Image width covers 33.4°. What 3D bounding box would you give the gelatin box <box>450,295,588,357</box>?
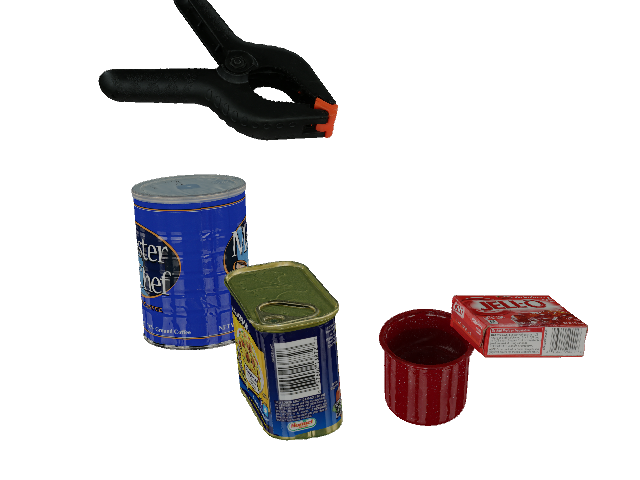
[{"bbox_3d":[0.158,0.068,0.860,0.089,0.030,0.073,1,16,-14],"label":"gelatin box"}]

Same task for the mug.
[{"bbox_3d":[0.112,0.121,1.054,0.093,0.081,0.117,24,41,35],"label":"mug"}]

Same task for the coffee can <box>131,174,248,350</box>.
[{"bbox_3d":[-0.116,0.017,0.976,0.103,0.140,0.103,-2,14,0],"label":"coffee can"}]

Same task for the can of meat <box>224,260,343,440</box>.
[{"bbox_3d":[-0.023,0.071,0.694,0.057,0.084,0.102,-10,21,-15],"label":"can of meat"}]

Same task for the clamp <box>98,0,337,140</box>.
[{"bbox_3d":[-0.064,-0.130,0.791,0.171,0.120,0.039,19,-26,1],"label":"clamp"}]
